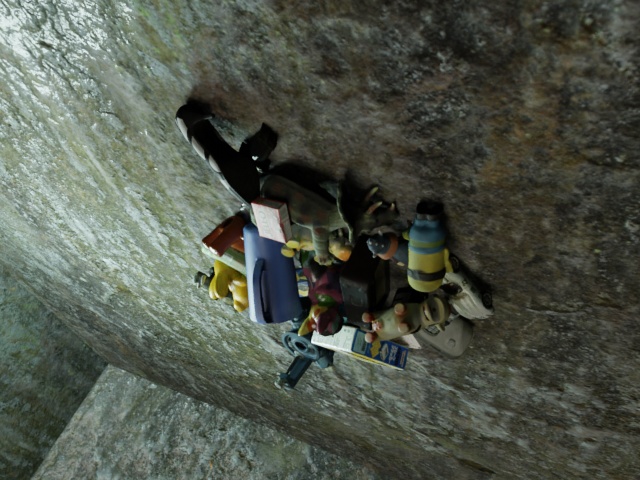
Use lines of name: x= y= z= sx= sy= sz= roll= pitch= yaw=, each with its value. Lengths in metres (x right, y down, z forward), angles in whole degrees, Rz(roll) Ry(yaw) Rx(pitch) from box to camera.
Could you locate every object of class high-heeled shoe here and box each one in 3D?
high-heeled shoe: x=-0.220 y=-0.169 z=1.128 sx=0.145 sy=0.086 sz=0.248 roll=2 pitch=122 yaw=48

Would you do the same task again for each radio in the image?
radio: x=0.111 y=0.108 z=1.277 sx=0.073 sy=0.131 sz=0.229 roll=16 pitch=147 yaw=21

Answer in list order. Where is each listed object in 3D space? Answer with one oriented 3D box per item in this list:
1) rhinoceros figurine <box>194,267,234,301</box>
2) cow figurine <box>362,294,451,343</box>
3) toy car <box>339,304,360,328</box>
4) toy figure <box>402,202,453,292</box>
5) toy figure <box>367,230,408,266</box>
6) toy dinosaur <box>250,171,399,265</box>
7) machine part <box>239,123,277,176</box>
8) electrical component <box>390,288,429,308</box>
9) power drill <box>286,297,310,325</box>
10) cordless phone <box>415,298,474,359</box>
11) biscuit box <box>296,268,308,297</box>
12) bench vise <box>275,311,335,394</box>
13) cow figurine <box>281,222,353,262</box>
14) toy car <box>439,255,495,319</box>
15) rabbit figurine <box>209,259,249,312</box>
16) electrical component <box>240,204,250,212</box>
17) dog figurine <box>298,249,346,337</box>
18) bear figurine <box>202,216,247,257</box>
rhinoceros figurine: x=-0.296 y=0.142 z=1.659 sx=0.190 sy=0.112 sz=0.073 roll=28 pitch=152 yaw=-17
cow figurine: x=0.206 y=0.176 z=1.205 sx=0.195 sy=0.085 sz=0.127 roll=-25 pitch=161 yaw=37
toy car: x=0.069 y=0.181 z=1.442 sx=0.109 sy=0.103 sz=0.161 roll=12 pitch=167 yaw=19
toy figure: x=0.211 y=0.019 z=1.078 sx=0.082 sy=0.089 sz=0.179 roll=30 pitch=136 yaw=45
toy figure: x=0.155 y=0.017 z=1.132 sx=0.154 sy=0.064 sz=0.058 roll=14 pitch=157 yaw=-33
toy dinosaur: x=-0.042 y=-0.082 z=1.141 sx=0.405 sy=0.131 sz=0.192 roll=23 pitch=136 yaw=15
machine part: x=-0.128 y=-0.185 z=1.121 sx=0.084 sy=0.039 sz=0.139 roll=41 pitch=149 yaw=-5
electrical component: x=0.208 y=0.160 z=1.339 sx=0.047 sy=0.075 sz=0.119 roll=41 pitch=149 yaw=-23
power drill: x=-0.026 y=0.226 z=1.607 sx=0.232 sy=0.086 sz=0.207 roll=19 pitch=144 yaw=12
cordless phone: x=0.331 y=0.195 z=1.302 sx=0.146 sy=0.089 sz=0.184 roll=34 pitch=130 yaw=-9
biscuit box: x=-0.054 y=0.118 z=1.485 sx=0.203 sy=0.063 sz=0.059 roll=-14 pitch=129 yaw=47
bench vise: x=-0.044 y=0.327 z=1.496 sx=0.129 sy=0.240 sz=0.223 roll=8 pitch=133 yaw=32
cow figurine: x=-0.002 y=-0.003 z=1.256 sx=0.167 sy=0.098 sz=0.068 roll=10 pitch=145 yaw=-9
toy car: x=0.302 y=0.104 z=1.181 sx=0.201 sy=0.056 sz=0.073 roll=46 pitch=145 yaw=-12
rabbit figurine: x=-0.252 y=0.115 z=1.574 sx=0.173 sy=0.162 sz=0.122 roll=55 pitch=155 yaw=-10
electrical component: x=-0.155 y=-0.078 z=1.311 sx=0.063 sy=0.021 sz=0.094 roll=41 pitch=145 yaw=-22
dog figurine: x=0.000 y=0.127 z=1.308 sx=0.109 sy=0.219 sz=0.191 roll=-14 pitch=131 yaw=43
bear figurine: x=-0.194 y=0.033 z=1.412 sx=0.195 sy=0.132 sz=0.120 roll=51 pitch=167 yaw=-27
